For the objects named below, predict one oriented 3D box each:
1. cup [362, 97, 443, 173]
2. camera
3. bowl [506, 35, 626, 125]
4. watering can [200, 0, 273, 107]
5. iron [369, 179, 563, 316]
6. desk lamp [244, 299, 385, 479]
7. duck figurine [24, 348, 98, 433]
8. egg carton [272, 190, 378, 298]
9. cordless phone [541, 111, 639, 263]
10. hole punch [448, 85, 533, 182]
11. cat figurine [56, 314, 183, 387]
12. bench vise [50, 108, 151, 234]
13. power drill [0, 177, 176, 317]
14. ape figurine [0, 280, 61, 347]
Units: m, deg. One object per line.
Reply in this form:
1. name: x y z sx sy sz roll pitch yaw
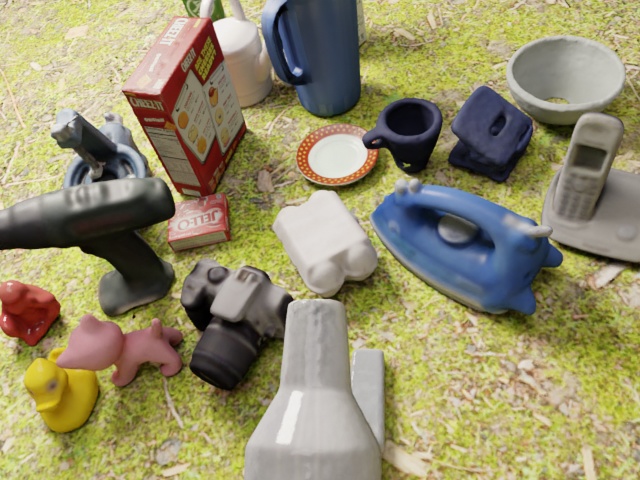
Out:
1. cup: 0.120 -0.139 0.833 0.118 0.095 0.091 -22 54 -5
2. camera: -0.117 0.101 0.702 0.142 0.101 0.137 16 60 21
3. bowl: 0.363 -0.229 0.865 0.167 0.075 0.167 -5 54 7
4. watering can: -0.140 -0.326 0.951 0.172 0.194 0.101 2 55 12
5. iron: 0.164 -0.017 0.710 0.257 0.142 0.119 26 63 25
6. desk lamp: 0.004 0.164 0.566 0.117 0.214 0.203 -2 55 9
7. duck figurine: -0.324 0.173 0.698 0.077 0.086 0.104 -17 54 -1
8. egg carton: 0.007 0.003 0.769 0.107 0.069 0.150 -28 55 -9
9. cordless phone: 0.352 -0.064 0.682 0.147 0.185 0.094 16 59 20
10. hole punch: 0.249 -0.156 0.824 0.100 0.091 0.109 25 63 25
11. cat figurine: -0.245 0.126 0.698 0.128 0.118 0.067 -16 54 -1
12. bench vise: -0.325 -0.120 0.823 0.121 0.220 0.207 -26 55 -8
13. power drill: -0.283 0.010 0.731 0.229 0.209 0.075 -22 54 -6
14. ape figurine: -0.398 0.087 0.769 0.078 0.092 0.076 -20 54 -4
